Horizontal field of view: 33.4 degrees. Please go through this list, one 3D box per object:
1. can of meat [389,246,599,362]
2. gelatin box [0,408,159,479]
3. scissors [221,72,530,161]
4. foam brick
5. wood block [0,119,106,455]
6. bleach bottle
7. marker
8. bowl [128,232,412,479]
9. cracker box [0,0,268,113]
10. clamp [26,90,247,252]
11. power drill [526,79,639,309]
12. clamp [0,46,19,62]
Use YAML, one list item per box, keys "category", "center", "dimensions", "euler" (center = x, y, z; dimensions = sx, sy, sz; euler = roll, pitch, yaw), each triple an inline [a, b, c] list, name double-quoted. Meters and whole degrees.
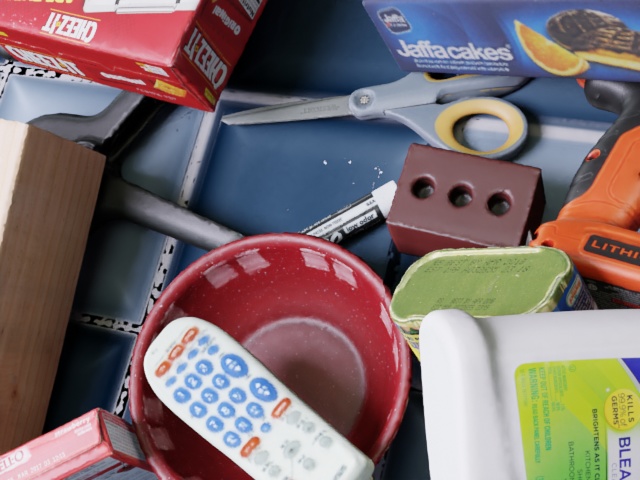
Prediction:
- category: "can of meat"
  center: [0.095, 0.050, 0.537]
  dimensions: [0.102, 0.084, 0.057]
  euler: [-3, 41, 43]
- category: "gelatin box"
  center: [-0.133, 0.128, 0.596]
  dimensions: [0.073, 0.089, 0.030]
  euler: [-26, 65, 6]
- category: "scissors"
  center: [0.040, -0.070, 0.659]
  dimensions: [0.202, 0.016, 0.096]
  euler: [-19, 65, 9]
- category: "foam brick"
  center: [0.084, -0.016, 0.606]
  dimensions: [0.078, 0.051, 0.053]
  euler: [13, 74, 21]
- category: "wood block"
  center: [-0.206, 0.034, 0.632]
  dimensions: [0.091, 0.090, 0.206]
  euler: [10, 86, 20]
- category: "bleach bottle"
  center: [0.174, 0.069, 0.461]
  dimensions: [0.250, 0.068, 0.102]
  euler: [-6, 94, -7]
- category: "marker"
  center: [-0.004, 0.001, 0.644]
  dimensions: [0.121, 0.020, 0.020]
  euler: [-29, 65, 5]
- category: "bowl"
  center: [-0.023, 0.079, 0.600]
  dimensions: [0.162, 0.055, 0.162]
  euler: [-6, 69, 15]
- category: "cracker box"
  center: [-0.100, -0.201, 0.675]
  dimensions: [0.164, 0.072, 0.213]
  euler: [17, 77, 27]
- category: "clamp"
  center: [-0.139, -0.038, 0.689]
  dimensions: [0.210, 0.036, 0.164]
  euler: [-21, 69, 12]
- category: "power drill"
  center: [0.202, -0.037, 0.557]
  dimensions: [0.185, 0.057, 0.187]
  euler: [14, 60, 28]
- category: "clamp"
  center: [-0.139, -0.178, 0.742]
  dimensions: [0.172, 0.039, 0.120]
  euler: [4, 77, 15]
